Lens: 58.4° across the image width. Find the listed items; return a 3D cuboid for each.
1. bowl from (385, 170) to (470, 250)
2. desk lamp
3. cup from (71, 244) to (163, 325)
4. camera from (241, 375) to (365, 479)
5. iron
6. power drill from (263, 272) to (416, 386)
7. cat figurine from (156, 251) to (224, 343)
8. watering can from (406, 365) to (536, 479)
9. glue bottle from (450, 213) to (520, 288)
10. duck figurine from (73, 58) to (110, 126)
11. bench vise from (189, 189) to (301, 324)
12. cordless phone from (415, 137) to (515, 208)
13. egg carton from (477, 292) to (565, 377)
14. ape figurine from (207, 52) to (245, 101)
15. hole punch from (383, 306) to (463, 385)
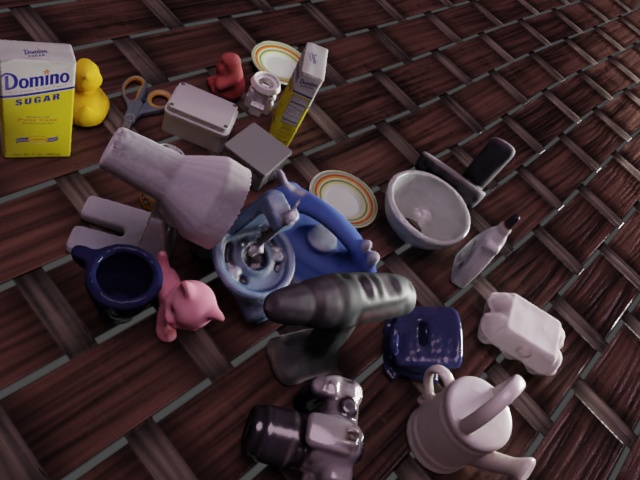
[{"bbox_3d":[0.182,-0.042,1.036,0.168,0.074,0.167,13,51,-17],"label":"bowl"},{"bbox_3d":[-0.212,-0.045,0.750,0.203,0.213,0.118,17,50,-14],"label":"desk lamp"},{"bbox_3d":[-0.263,0.060,0.725,0.118,0.095,0.092,30,48,-3],"label":"cup"},{"bbox_3d":[-0.019,0.232,0.711,0.137,0.100,0.143,19,49,-13],"label":"camera"},{"bbox_3d":[0.008,0.003,0.871,0.258,0.141,0.119,35,48,2],"label":"iron"},{"bbox_3d":[0.006,0.111,0.743,0.230,0.208,0.075,-10,60,-32],"label":"power drill"},{"bbox_3d":[-0.180,0.072,0.741,0.067,0.117,0.127,-21,67,-36],"label":"cat figurine"},{"bbox_3d":[0.208,0.238,0.756,0.173,0.194,0.101,36,48,3],"label":"watering can"},{"bbox_3d":[0.285,0.011,0.981,0.037,0.173,0.078,30,48,-3],"label":"glue bottle"},{"bbox_3d":[-0.371,-0.240,0.905,0.078,0.086,0.104,1,55,-25],"label":"duck figurine"},{"bbox_3d":[-0.109,-0.011,0.771,0.207,0.219,0.122,42,49,8],"label":"bench vise"},{"bbox_3d":[0.269,-0.146,1.083,0.147,0.185,0.094,33,48,0],"label":"cordless phone"},{"bbox_3d":[0.339,0.158,0.965,0.150,0.069,0.107,32,48,-1],"label":"egg carton"},{"bbox_3d":[-0.169,-0.304,1.049,0.076,0.092,0.078,29,48,-4],"label":"ape figurine"},{"bbox_3d":[0.153,0.153,0.862,0.101,0.091,0.108,17,50,-14],"label":"hole punch"}]
